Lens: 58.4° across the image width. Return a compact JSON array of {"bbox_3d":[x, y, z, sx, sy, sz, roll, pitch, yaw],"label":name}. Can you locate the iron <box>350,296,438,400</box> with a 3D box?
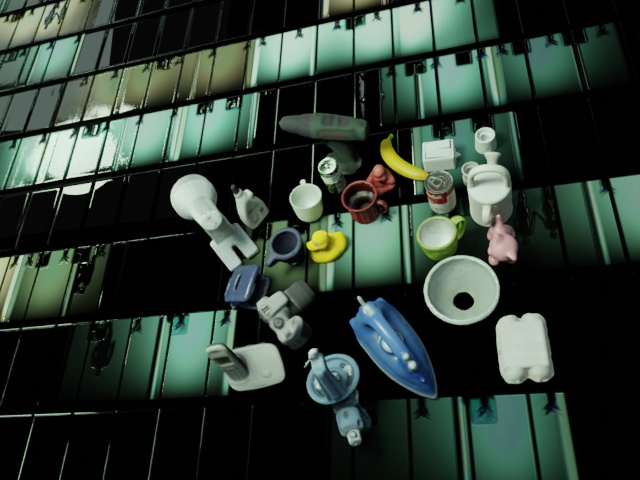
[{"bbox_3d":[0.164,0.229,1.253,0.118,0.142,0.257,-38,57,-4],"label":"iron"}]

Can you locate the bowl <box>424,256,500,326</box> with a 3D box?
[{"bbox_3d":[0.322,0.124,1.298,0.167,0.075,0.167,-8,60,15],"label":"bowl"}]

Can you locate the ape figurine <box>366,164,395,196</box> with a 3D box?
[{"bbox_3d":[0.158,-0.163,1.501,0.077,0.092,0.076,12,67,24],"label":"ape figurine"}]

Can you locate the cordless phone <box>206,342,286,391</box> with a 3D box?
[{"bbox_3d":[-0.169,0.276,1.315,0.147,0.185,0.094,-17,58,10],"label":"cordless phone"}]

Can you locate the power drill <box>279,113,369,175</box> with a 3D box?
[{"bbox_3d":[0.027,-0.261,1.530,0.229,0.209,0.075,0,62,19],"label":"power drill"}]

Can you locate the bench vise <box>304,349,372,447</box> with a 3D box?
[{"bbox_3d":[0.044,0.314,1.201,0.121,0.220,0.206,-40,57,-5],"label":"bench vise"}]

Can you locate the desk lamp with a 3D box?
[{"bbox_3d":[-0.282,-0.052,1.517,0.118,0.214,0.202,-41,57,-5],"label":"desk lamp"}]

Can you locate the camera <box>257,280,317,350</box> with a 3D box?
[{"bbox_3d":[-0.069,0.168,1.391,0.137,0.101,0.142,-41,58,-6],"label":"camera"}]

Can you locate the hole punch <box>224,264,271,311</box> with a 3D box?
[{"bbox_3d":[-0.195,0.119,1.466,0.100,0.091,0.109,7,65,22],"label":"hole punch"}]

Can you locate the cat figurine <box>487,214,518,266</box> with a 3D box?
[{"bbox_3d":[0.415,0.003,1.307,0.067,0.118,0.128,-6,61,16],"label":"cat figurine"}]

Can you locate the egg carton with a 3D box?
[{"bbox_3d":[0.428,0.229,1.207,0.107,0.069,0.150,-8,60,15],"label":"egg carton"}]

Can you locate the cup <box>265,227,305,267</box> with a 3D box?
[{"bbox_3d":[-0.085,0.037,1.471,0.091,0.095,0.118,35,78,31],"label":"cup"}]

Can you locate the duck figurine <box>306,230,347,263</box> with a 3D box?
[{"bbox_3d":[0.013,0.005,1.461,0.104,0.086,0.077,-27,57,3],"label":"duck figurine"}]

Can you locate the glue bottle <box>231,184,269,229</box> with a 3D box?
[{"bbox_3d":[-0.198,-0.099,1.538,0.037,0.173,0.078,33,77,31],"label":"glue bottle"}]

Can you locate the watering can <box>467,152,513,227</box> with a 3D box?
[{"bbox_3d":[0.394,-0.125,1.339,0.101,0.194,0.172,-16,58,10],"label":"watering can"}]
